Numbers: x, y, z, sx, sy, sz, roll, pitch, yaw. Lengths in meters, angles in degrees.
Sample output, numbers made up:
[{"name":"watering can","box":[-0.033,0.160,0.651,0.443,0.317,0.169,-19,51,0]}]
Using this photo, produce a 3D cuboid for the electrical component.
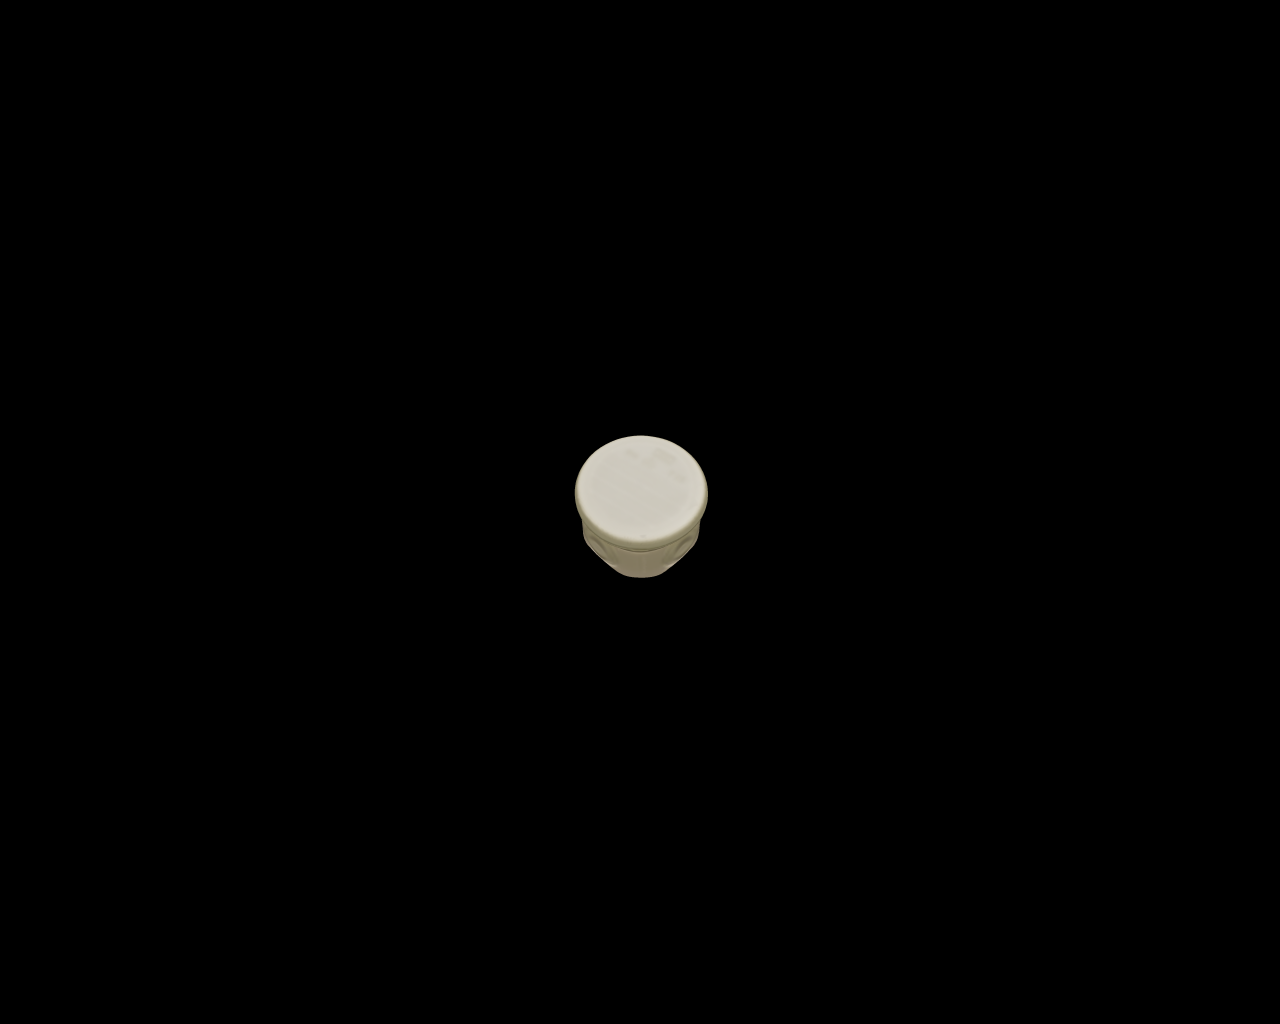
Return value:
[{"name":"electrical component","box":[0.001,-0.003,0.650,0.080,0.080,0.050,0,-32,0]}]
